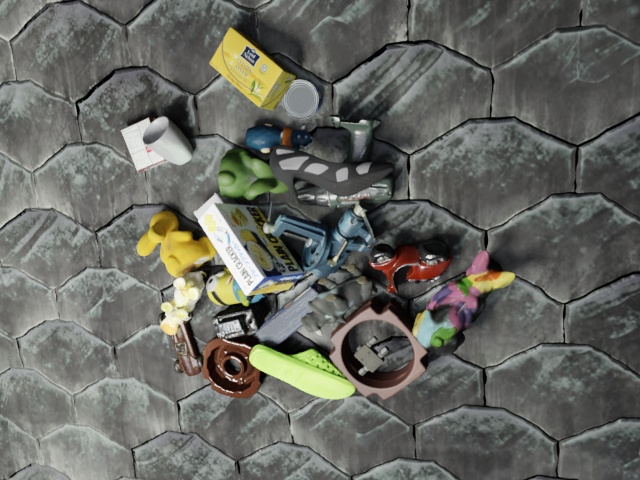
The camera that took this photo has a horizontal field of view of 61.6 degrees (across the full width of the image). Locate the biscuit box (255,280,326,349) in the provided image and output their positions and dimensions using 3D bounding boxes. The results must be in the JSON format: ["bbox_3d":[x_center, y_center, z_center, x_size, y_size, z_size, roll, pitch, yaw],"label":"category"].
[{"bbox_3d":[-0.067,0.185,1.315,0.202,0.059,0.063,-40,92,20],"label":"biscuit box"}]

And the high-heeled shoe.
[{"bbox_3d":[0.020,-0.165,1.140,0.249,0.086,0.145,-16,72,0],"label":"high-heeled shoe"}]

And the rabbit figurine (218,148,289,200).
[{"bbox_3d":[-0.139,-0.150,1.220,0.170,0.159,0.121,2,94,-1],"label":"rabbit figurine"}]

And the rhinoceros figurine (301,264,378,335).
[{"bbox_3d":[0.039,0.138,1.220,0.190,0.073,0.112,-33,133,-7],"label":"rhinoceros figurine"}]

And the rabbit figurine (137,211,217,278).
[{"bbox_3d":[-0.369,0.005,1.320,0.122,0.162,0.173,-40,73,32],"label":"rabbit figurine"}]

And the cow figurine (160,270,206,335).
[{"bbox_3d":[-0.338,0.151,1.324,0.068,0.098,0.167,32,113,0],"label":"cow figurine"}]

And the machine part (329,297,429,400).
[{"bbox_3d":[0.140,0.251,1.261,0.201,0.087,0.201,-42,90,19],"label":"machine part"}]

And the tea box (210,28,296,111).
[{"bbox_3d":[-0.148,-0.374,1.179,0.170,0.068,0.098,42,111,17],"label":"tea box"}]

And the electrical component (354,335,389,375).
[{"bbox_3d":[0.110,0.263,1.215,0.063,0.021,0.094,42,110,3],"label":"electrical component"}]

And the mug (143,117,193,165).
[{"bbox_3d":[-0.355,-0.234,1.276,0.081,0.110,0.107,-30,137,13],"label":"mug"}]

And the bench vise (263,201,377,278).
[{"bbox_3d":[-0.003,-0.012,1.191,0.240,0.129,0.223,18,138,-22],"label":"bench vise"}]

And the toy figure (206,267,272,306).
[{"bbox_3d":[-0.198,0.119,1.311,0.180,0.082,0.089,-2,105,25],"label":"toy figure"}]

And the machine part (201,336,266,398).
[{"bbox_3d":[-0.221,0.322,1.393,0.180,0.056,0.179,4,105,14],"label":"machine part"}]

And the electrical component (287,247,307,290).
[{"bbox_3d":[-0.086,0.054,1.296,0.119,0.048,0.075,40,110,1],"label":"electrical component"}]

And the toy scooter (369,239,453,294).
[{"bbox_3d":[0.200,0.066,1.202,0.184,0.075,0.135,-2,128,0],"label":"toy scooter"}]

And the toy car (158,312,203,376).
[{"bbox_3d":[-0.365,0.267,1.421,0.089,0.053,0.202,-12,101,21],"label":"toy car"}]

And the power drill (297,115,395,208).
[{"bbox_3d":[0.052,-0.171,1.187,0.232,0.086,0.207,6,101,13],"label":"power drill"}]

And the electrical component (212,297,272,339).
[{"bbox_3d":[-0.193,0.191,1.311,0.115,0.134,0.058,-17,99,16],"label":"electrical component"}]

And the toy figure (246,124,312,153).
[{"bbox_3d":[-0.091,-0.231,1.223,0.155,0.058,0.064,5,111,9],"label":"toy figure"}]

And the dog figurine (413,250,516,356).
[{"bbox_3d":[0.309,0.127,1.142,0.108,0.191,0.219,40,125,10],"label":"dog figurine"}]
